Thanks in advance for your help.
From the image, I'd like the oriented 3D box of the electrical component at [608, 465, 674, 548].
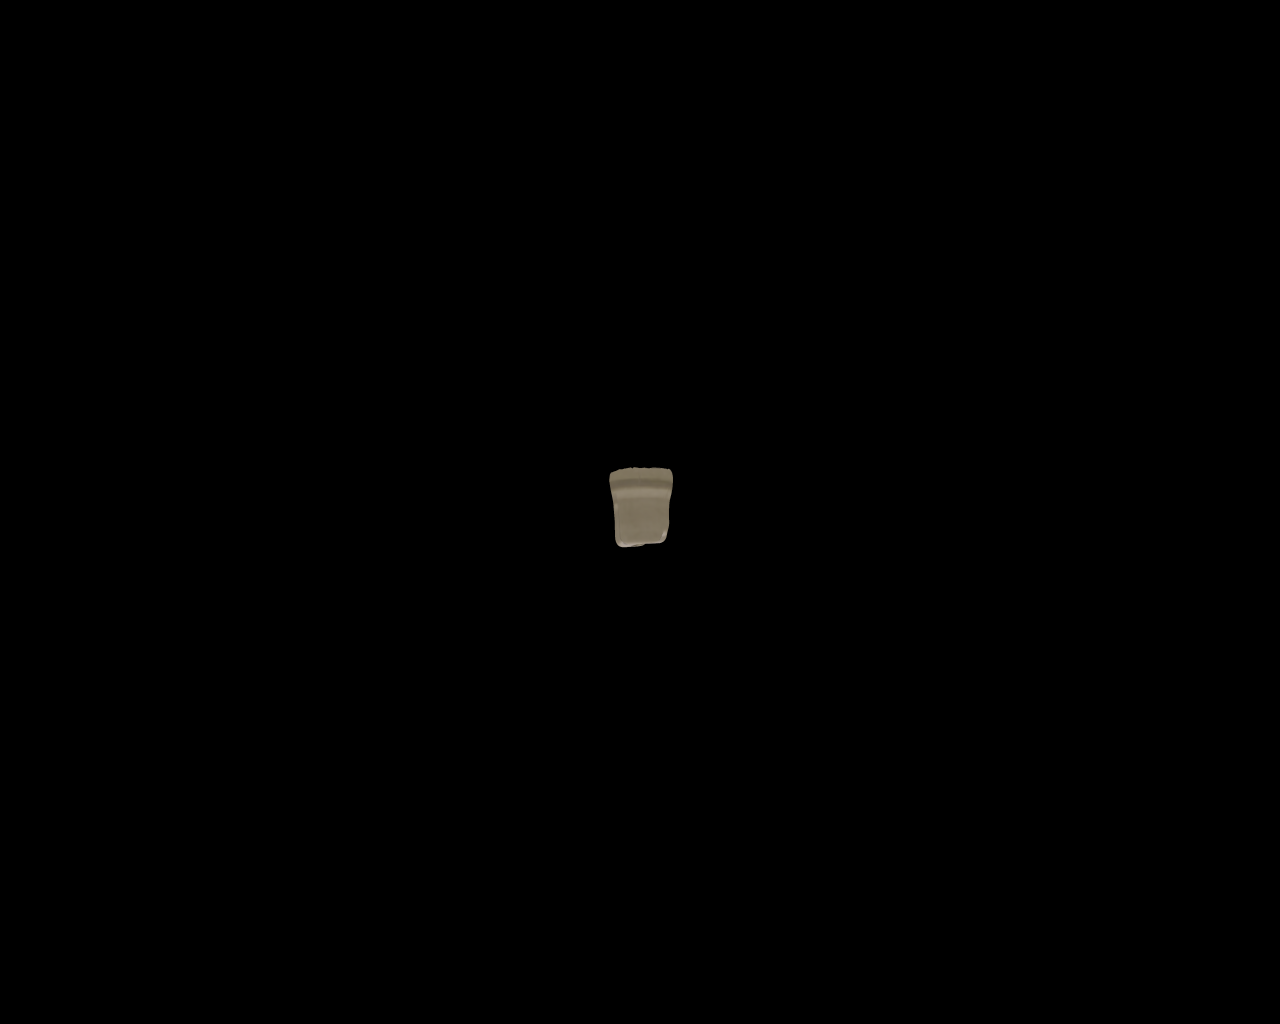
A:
[{"bbox_3d":[0.001,-0.003,0.650,0.040,0.046,0.040,0,-7,0],"label":"electrical component"}]
